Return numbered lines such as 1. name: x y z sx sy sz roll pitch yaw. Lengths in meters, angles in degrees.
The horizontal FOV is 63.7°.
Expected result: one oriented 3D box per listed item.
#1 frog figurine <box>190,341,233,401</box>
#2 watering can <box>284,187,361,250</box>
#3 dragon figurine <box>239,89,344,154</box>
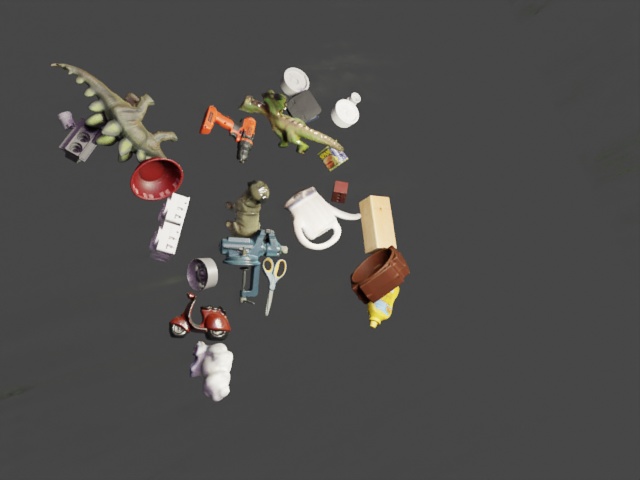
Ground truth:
1. frog figurine: -0.290 0.377 1.466 0.121 0.161 0.137 26 94 -53
2. watering can: 0.006 -0.094 1.862 0.224 0.102 0.353 55 42 1
3. dragon figurine: -0.116 -0.425 1.802 0.123 0.413 0.238 -62 146 -14
